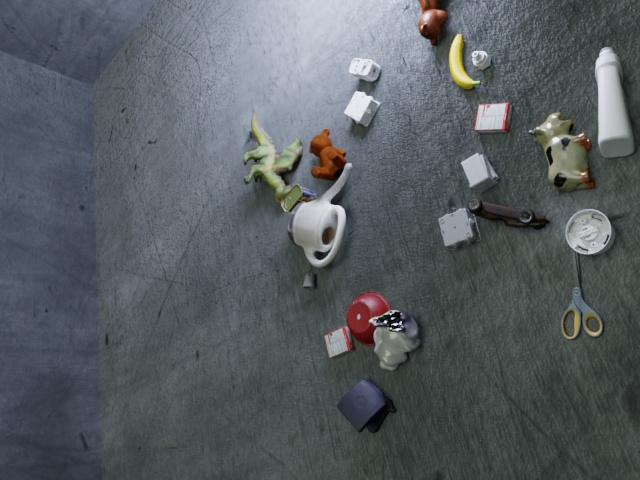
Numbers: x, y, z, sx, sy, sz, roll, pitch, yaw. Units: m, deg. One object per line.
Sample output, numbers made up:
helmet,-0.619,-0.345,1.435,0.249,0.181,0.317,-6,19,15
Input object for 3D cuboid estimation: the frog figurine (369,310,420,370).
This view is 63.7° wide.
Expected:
frog figurine,0.212,0.282,1.426,0.137,0.125,0.157,-1,116,31

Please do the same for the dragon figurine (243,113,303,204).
dragon figurine,-0.168,-0.325,1.959,0.242,0.121,0.415,-8,74,24

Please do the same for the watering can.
watering can,0.005,-0.086,1.700,0.225,0.103,0.349,9,85,45
